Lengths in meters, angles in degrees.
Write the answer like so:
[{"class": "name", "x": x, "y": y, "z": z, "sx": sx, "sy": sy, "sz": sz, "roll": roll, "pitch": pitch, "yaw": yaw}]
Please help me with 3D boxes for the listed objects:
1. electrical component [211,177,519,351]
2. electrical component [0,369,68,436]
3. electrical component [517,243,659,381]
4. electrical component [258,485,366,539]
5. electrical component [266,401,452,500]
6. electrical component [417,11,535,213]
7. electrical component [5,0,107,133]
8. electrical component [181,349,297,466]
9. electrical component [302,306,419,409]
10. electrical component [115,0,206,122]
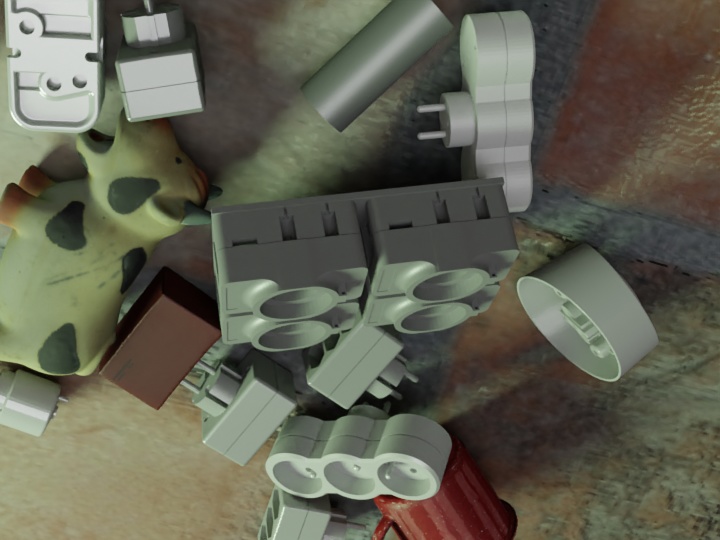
[{"class": "electrical component", "x": 0.000, "y": 0.000, "z": 0.706, "sx": 0.186, "sy": 0.060, "sz": 0.105, "roll": -7, "pitch": 157, "yaw": -9}, {"class": "electrical component", "x": -0.250, "y": 0.089, "z": 0.764, "sx": 0.078, "sy": 0.040, "sz": 0.040, "roll": 23, "pitch": 108, "yaw": -18}, {"class": "electrical component", "x": 0.165, "y": 0.032, "z": 0.775, "sx": 0.064, "sy": 0.099, "sz": 0.099, "roll": -35, "pitch": 114, "yaw": 0}, {"class": "electrical component", "x": -0.034, "y": 0.203, "z": 0.844, "sx": 0.077, "sy": 0.047, "sz": 0.065, "roll": 14, "pitch": 111, "yaw": -14}, {"class": "electrical component", "x": 0.003, "y": 0.126, "z": 0.802, "sx": 0.138, "sy": 0.073, "sz": 0.052, "roll": -5, "pitch": 129, "yaw": 27}, {"class": "electrical component", "x": 0.075, "y": -0.102, "z": 0.724, "sx": 0.074, "sy": 0.052, "sz": 0.138, "roll": -6, "pitch": 115, "yaw": -6}, {"class": "electrical component", "x": -0.186, "y": -0.139, "z": 0.663, "sx": 0.054, "sy": 0.059, "sz": 0.095, "roll": 1, "pitch": 113, "yaw": -9}, {"class": "electrical component", "x": -0.097, "y": 0.091, "z": 0.785, "sx": 0.077, "sy": 0.047, "sz": 0.065, "roll": 35, "pitch": 104, "yaw": -21}, {"class": "electrical component", "x": 0.008, "y": 0.069, "z": 0.791, "sx": 0.077, "sy": 0.047, "sz": 0.065, "roll": 36, "pitch": 104, "yaw": -21}, {"class": "electrical component", "x": -0.125, "y": -0.141, "z": 0.659, "sx": 0.047, "sy": 0.083, "sz": 0.075, "roll": -9, "pitch": 115, "yaw": -5}]
